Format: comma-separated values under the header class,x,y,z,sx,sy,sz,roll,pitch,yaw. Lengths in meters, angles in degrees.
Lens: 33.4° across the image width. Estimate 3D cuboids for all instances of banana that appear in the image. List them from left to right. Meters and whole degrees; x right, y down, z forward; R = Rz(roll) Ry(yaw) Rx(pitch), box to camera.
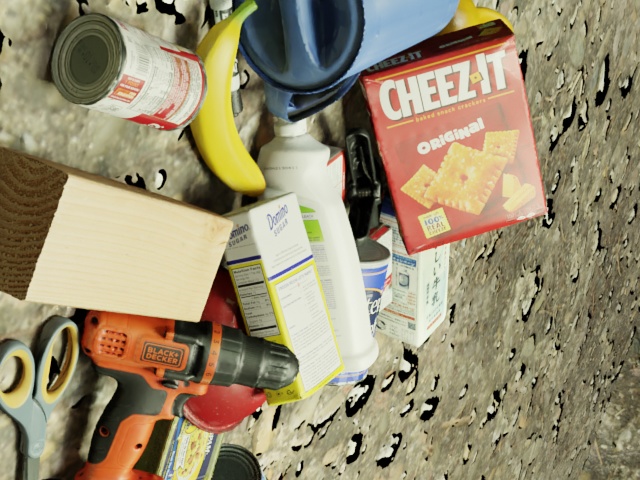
class,x,y,z,sx,sy,sz,roll,pitch,yaw
banana,-0.080,-0.108,0.917,0.069,0.037,0.198,-14,133,-17

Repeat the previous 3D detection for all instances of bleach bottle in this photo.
class,x,y,z,sx,sy,sz,roll,pitch,yaw
bleach bottle,-0.007,0.001,1.032,0.068,0.103,0.251,-46,132,-67

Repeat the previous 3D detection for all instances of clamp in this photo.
class,x,y,z,sx,sy,sz,roll,pitch,yaw
clamp,0.047,-0.043,1.142,0.171,0.039,0.120,42,55,-75

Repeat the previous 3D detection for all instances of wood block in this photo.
class,x,y,z,sx,sy,sz,roll,pitch,yaw
wood block,-0.166,-0.001,0.796,0.205,0.090,0.091,16,93,-62

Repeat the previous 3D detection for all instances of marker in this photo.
class,x,y,z,sx,sy,sz,roll,pitch,yaw
marker,-0.080,-0.160,0.920,0.020,0.020,0.121,-43,141,-40

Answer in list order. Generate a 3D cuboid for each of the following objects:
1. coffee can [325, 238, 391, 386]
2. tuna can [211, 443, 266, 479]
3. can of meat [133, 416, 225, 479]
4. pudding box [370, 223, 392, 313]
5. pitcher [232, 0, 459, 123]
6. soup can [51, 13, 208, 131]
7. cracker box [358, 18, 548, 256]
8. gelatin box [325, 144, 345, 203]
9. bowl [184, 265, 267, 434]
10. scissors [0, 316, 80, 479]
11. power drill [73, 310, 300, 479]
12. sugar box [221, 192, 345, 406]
class,x,y,z,sx,sy,sz,roll,pitch,yaw
coffee can,0.013,0.071,1.140,0.102,0.103,0.140,-18,122,-56
tuna can,-0.096,0.252,1.079,0.086,0.086,0.034,-55,149,-27
can of meat,-0.137,0.182,0.997,0.083,0.058,0.102,9,100,-60
pudding box,0.047,0.045,1.253,0.089,0.039,0.113,-38,135,-41
pitcher,0.032,-0.212,0.983,0.242,0.149,0.145,-30,98,-54
soup can,-0.139,-0.122,0.789,0.102,0.069,0.068,10,98,-61
cracker box,0.143,-0.107,1.142,0.072,0.164,0.213,-104,178,-63
gelatin box,-0.008,-0.048,1.105,0.089,0.030,0.073,-41,140,-46
bowl,-0.077,0.096,0.983,0.161,0.055,0.162,26,60,-56
scissors,-0.239,0.156,0.843,0.096,0.016,0.202,9,99,-60
power drill,-0.125,0.154,0.906,0.057,0.184,0.188,-117,-138,-73
sugar box,-0.035,0.051,0.966,0.093,0.048,0.176,-26,99,-62
